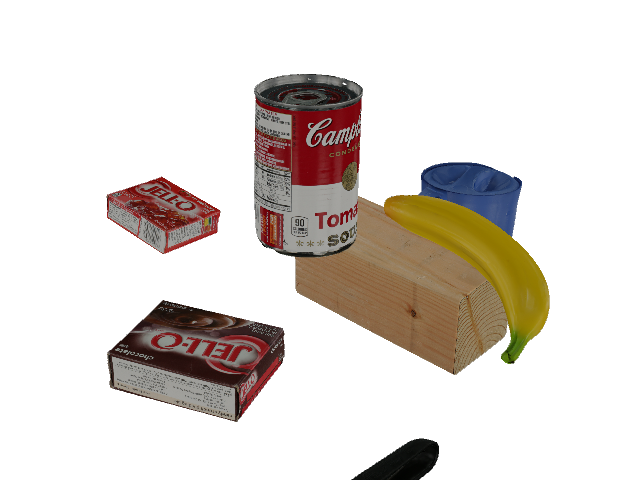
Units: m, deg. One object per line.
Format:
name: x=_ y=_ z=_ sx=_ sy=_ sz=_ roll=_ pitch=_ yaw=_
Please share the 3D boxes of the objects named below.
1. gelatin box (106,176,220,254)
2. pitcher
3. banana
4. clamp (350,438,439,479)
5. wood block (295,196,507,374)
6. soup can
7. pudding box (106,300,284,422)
gelatin box: x=-0.156 y=-0.027 z=1.056 sx=0.089 sy=0.030 sz=0.073 roll=30 pitch=35 yaw=31
pitcher: x=0.186 y=0.024 z=1.451 sx=0.149 sy=0.243 sz=0.145 roll=4 pitch=22 yaw=4
banana: x=0.124 y=0.014 z=0.843 sx=0.069 sy=0.037 sz=0.198 roll=-16 pitch=42 yaw=-20
clamp: x=-0.009 y=0.184 z=0.646 sx=0.210 sy=0.036 sz=0.164 roll=-5 pitch=28 yaw=4
wood block: x=0.079 y=0.038 z=1.068 sx=0.206 sy=0.091 sz=0.090 roll=26 pitch=40 yaw=35
soup can: x=-0.009 y=-0.048 z=0.684 sx=0.068 sy=0.102 sz=0.068 roll=1 pitch=24 yaw=-1
pudding box: x=-0.096 y=0.092 z=0.837 sx=0.114 sy=0.039 sz=0.090 roll=10 pitch=26 yaw=18
